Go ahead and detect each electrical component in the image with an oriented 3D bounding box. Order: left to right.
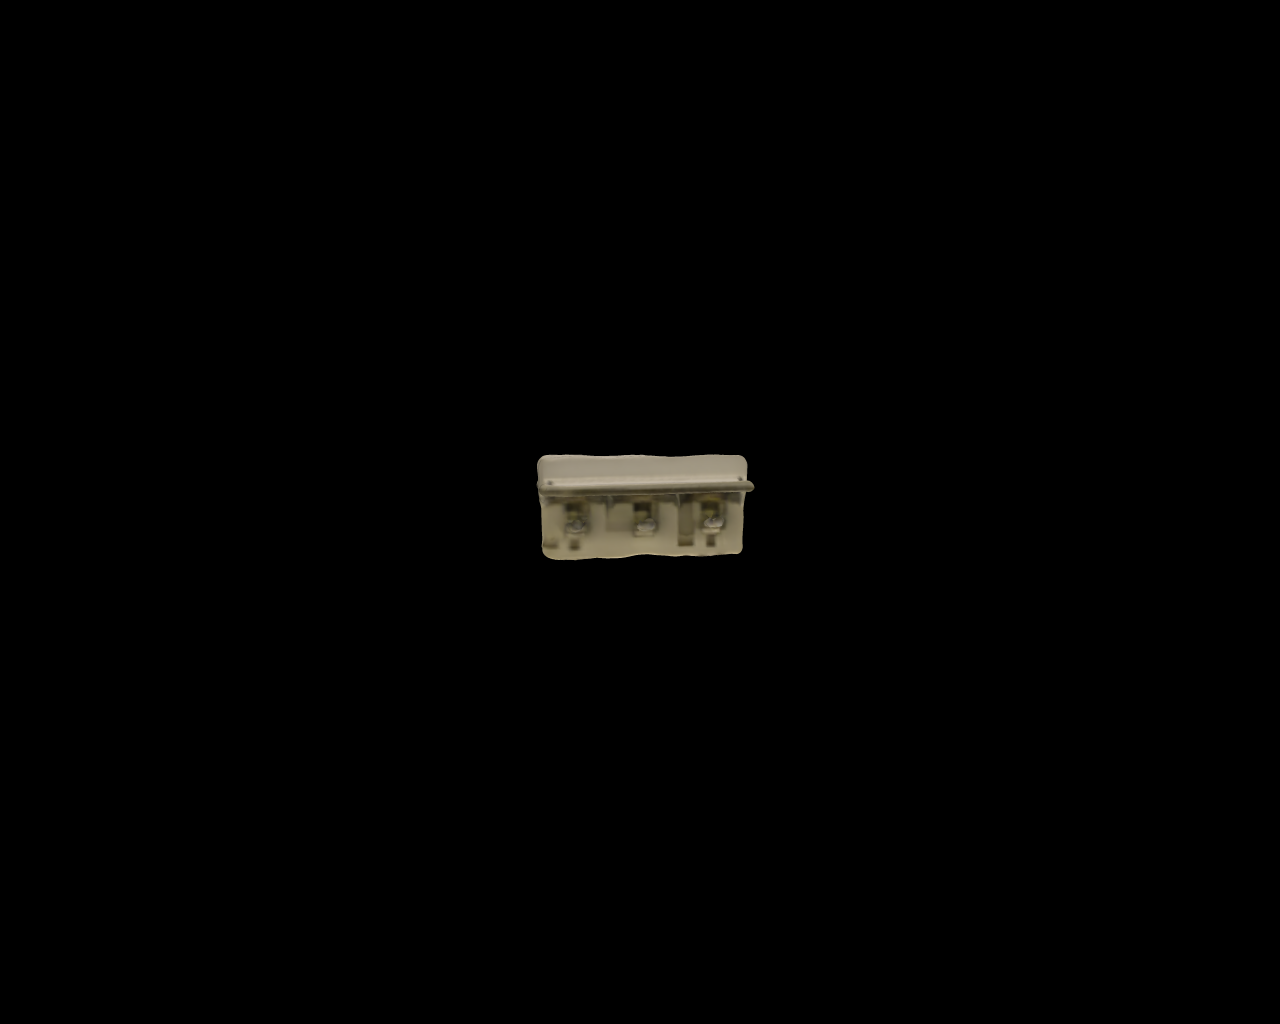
[{"bbox_3d":[0.001,-0.003,0.650,0.121,0.063,0.079,0,4,-7],"label":"electrical component"}]
